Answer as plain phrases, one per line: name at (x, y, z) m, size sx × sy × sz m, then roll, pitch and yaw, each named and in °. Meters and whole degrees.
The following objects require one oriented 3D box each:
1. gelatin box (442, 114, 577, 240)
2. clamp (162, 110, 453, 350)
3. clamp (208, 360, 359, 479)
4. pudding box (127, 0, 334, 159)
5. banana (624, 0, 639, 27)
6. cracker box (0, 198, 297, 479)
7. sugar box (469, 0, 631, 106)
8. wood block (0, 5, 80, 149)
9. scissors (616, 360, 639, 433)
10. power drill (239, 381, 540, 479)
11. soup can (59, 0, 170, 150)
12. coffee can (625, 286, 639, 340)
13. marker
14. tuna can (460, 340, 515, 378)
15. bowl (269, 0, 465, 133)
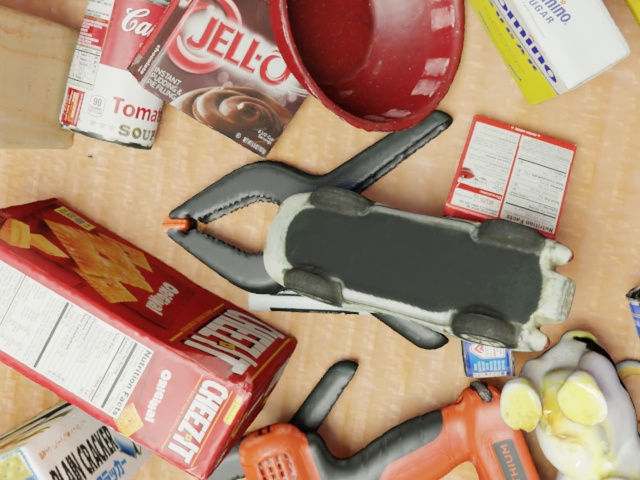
gelatin box at (0.125, -0.035, 0.708) m, size 0.073 × 0.030 × 0.089 m, roll 17°, pitch 54°, yaw 6°
clamp at (-0.005, 0.001, 0.741) m, size 0.210 × 0.036 × 0.164 m, roll -6°, pitch 81°, yaw 9°
clamp at (-0.016, 0.177, 0.765) m, size 0.171 × 0.039 × 0.120 m, roll -33°, pitch 86°, yaw 8°
pudding box at (-0.059, -0.120, 0.716) m, size 0.113 × 0.039 × 0.090 m, roll 28°, pitch 101°, yaw -38°
banana at (0.209, -0.157, 0.710) m, size 0.070 × 0.037 × 0.198 m, roll -41°, pitch 87°, yaw 27°
cracker box at (-0.132, 0.054, 0.707) m, size 0.214 × 0.164 × 0.072 m, roll 29°, pitch 100°, yaw 5°
sugar box at (0.132, -0.133, 0.649) m, size 0.048 × 0.176 × 0.093 m, roll -31°, pitch 90°, yaw 9°
wood block at (-0.231, -0.110, 0.685) m, size 0.091 × 0.206 × 0.090 m, roll 13°, pitch 96°, yaw 6°
scissors at (0.243, 0.165, 0.738) m, size 0.202 × 0.016 × 0.096 m, roll 41°, pitch 99°, yaw 3°
power drill at (0.057, 0.189, 0.718) m, size 0.187 × 0.057 × 0.184 m, roll -20°, pitch 96°, yaw -2°
soup can at (-0.137, -0.120, 0.741) m, size 0.068 × 0.068 × 0.102 m, roll 16°, pitch 97°, yaw 6°
coffee can at (0.266, 0.089, 0.685) m, size 0.103 × 0.102 × 0.140 m, roll -17°, pitch 92°, yaw 9°
marker at (0.010, 0.044, 0.759) m, size 0.121 × 0.020 × 0.020 m, roll 3°, pitch 95°, yaw 8°
tuna can at (0.110, 0.049, 0.712) m, size 0.034 × 0.086 × 0.086 m, roll -5°, pitch 94°, yaw 9°
bowl at (0.021, -0.149, 0.699) m, size 0.055 × 0.161 × 0.162 m, roll 1°, pitch 96°, yaw 50°
